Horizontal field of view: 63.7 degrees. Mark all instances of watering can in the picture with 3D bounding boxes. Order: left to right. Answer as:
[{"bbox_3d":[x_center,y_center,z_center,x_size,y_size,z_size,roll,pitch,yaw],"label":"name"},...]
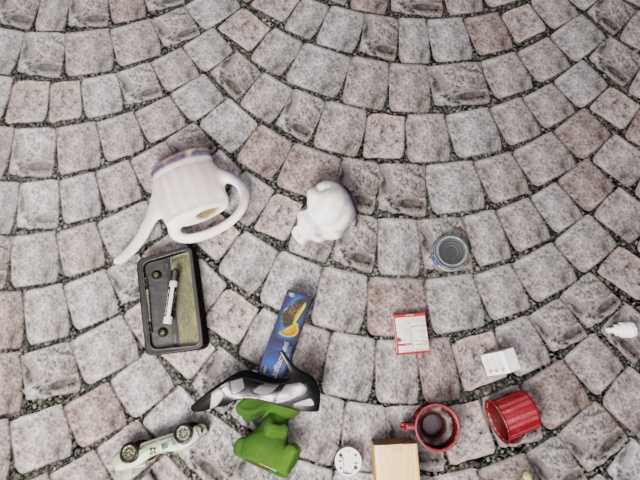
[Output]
[{"bbox_3d":[-0.343,-0.089,1.216,0.348,0.102,0.227,-21,74,-5],"label":"watering can"}]

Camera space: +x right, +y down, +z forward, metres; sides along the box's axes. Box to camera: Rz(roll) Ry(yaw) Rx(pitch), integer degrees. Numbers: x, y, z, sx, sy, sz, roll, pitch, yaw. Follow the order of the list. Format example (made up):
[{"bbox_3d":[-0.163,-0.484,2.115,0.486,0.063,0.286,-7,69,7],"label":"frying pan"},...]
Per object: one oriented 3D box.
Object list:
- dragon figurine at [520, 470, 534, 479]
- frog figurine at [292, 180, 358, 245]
[{"bbox_3d":[0.344,0.679,0.997,0.242,0.121,0.416,-11,73,6],"label":"dragon figurine"},{"bbox_3d":[0.004,-0.060,1.199,0.160,0.122,0.137,-26,96,-18],"label":"frog figurine"}]
